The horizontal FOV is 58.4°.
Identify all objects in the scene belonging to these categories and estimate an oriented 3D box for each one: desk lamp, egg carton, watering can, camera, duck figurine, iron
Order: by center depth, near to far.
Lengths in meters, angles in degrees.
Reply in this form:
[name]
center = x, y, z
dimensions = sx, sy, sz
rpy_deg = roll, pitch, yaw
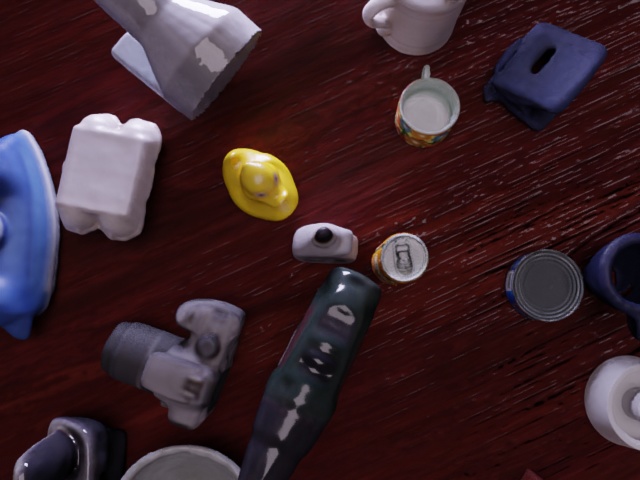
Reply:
[desk lamp]
center = -0.162, -0.216, 0.631
dimensions = 0.203, 0.213, 0.118
rpy_deg = 38, 85, 4
[iron]
center = -0.380, -0.017, 0.647
dimensions = 0.118, 0.141, 0.258
rpy_deg = 2, 84, 1
[watering can]
center = 0.128, -0.303, 0.650
dimensions = 0.101, 0.194, 0.173
rpy_deg = 37, 85, 4
[camera]
center = -0.170, 0.128, 0.652
dimensions = 0.137, 0.101, 0.143
rpy_deg = 19, 84, 2
[duck figurine]
center = -0.074, -0.071, 0.680
dimensions = 0.104, 0.086, 0.077
rpy_deg = 42, 86, 4
[egg carton]
center = -0.251, -0.076, 0.689
dimensions = 0.107, 0.069, 0.150
rpy_deg = 9, 84, 1

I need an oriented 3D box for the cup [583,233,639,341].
[cup]
center = 0.350, 0.055, 0.662
dimensions = 0.091, 0.095, 0.118
rpy_deg = -4, 84, 0

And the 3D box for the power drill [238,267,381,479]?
[power drill]
center = -0.010, 0.141, 0.597
dimensions = 0.075, 0.208, 0.230
rpy_deg = 25, 85, 3

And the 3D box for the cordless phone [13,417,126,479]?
[cordless phone]
center = -0.277, 0.270, 0.595
dimensions = 0.094, 0.185, 0.148
rpy_deg = -3, 84, 0

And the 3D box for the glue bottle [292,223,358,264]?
[glue bottle]
center = 0.006, 0.002, 0.629
dimensions = 0.078, 0.173, 0.037
rpy_deg = 4, 84, 1

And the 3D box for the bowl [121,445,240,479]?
[bowl]
center = -0.146, 0.309, 0.646
dimensions = 0.167, 0.075, 0.167
rpy_deg = 0, 84, 0

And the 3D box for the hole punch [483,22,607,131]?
[hole punch]
center = 0.268, -0.202, 0.691
dimensions = 0.101, 0.091, 0.109
rpy_deg = 39, 85, 4
